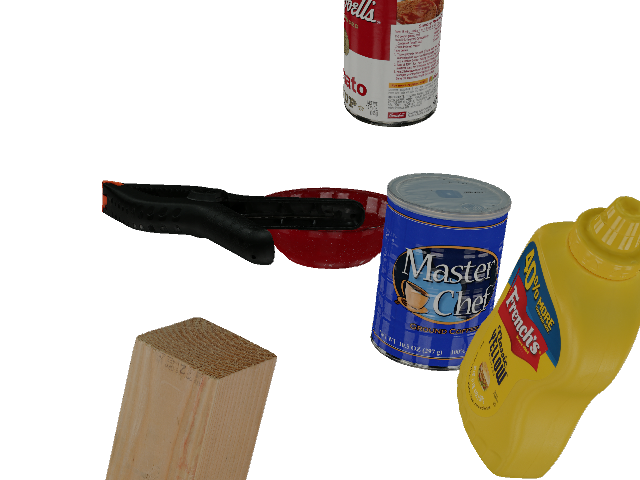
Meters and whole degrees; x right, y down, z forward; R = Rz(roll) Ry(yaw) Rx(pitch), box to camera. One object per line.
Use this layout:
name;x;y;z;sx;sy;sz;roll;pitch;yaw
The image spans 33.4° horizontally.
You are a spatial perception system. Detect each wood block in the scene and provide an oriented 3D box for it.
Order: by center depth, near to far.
wood block;-0.118;0.182;0.915;0.090;0.206;0.090;23;19;26

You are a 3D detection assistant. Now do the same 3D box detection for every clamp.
clamp;-0.087;-0.019;0.826;0.210;0.036;0.164;8;13;19

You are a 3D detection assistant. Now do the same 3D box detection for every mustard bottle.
mustard bottle;0.133;0.047;0.597;0.058;0.096;0.192;6;-43;-12

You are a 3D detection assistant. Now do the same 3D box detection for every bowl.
bowl;0.010;-0.010;1.117;0.162;0.055;0.162;1;17;0

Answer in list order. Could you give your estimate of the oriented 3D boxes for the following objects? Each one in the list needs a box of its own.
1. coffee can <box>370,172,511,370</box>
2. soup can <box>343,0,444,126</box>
coffee can;0.100;0.025;0.904;0.103;0.140;0.103;4;21;-2
soup can;0.050;-0.137;0.724;0.068;0.102;0.068;0;36;0
